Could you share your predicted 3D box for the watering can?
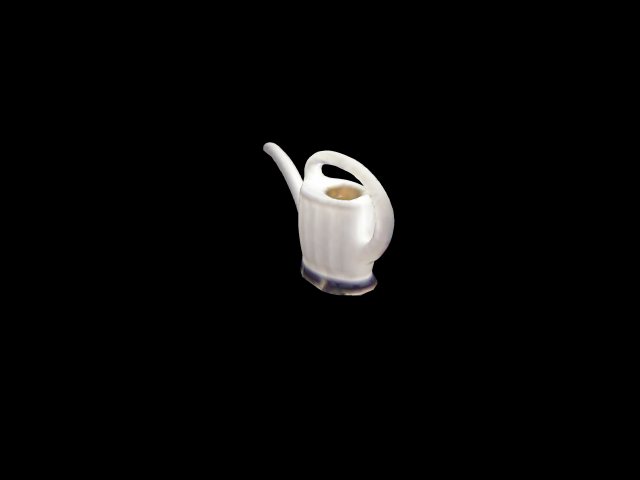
[{"bbox_3d":[0.003,-0.043,0.850,0.104,0.221,0.351,-13,24,-31],"label":"watering can"}]
